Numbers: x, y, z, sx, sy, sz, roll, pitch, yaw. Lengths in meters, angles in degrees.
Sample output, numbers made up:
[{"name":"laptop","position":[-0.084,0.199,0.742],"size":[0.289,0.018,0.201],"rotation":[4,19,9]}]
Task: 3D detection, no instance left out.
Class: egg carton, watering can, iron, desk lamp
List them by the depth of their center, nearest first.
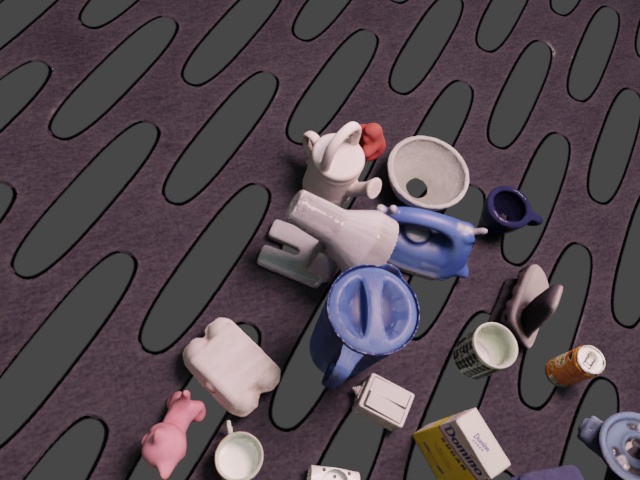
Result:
[{"name":"egg carton","position":[-0.143,0.204,0.921],"size":[0.150,0.069,0.107],"rotation":[42,64,9]},{"name":"desk lamp","position":[0.009,0.003,0.966],"size":[0.203,0.213,0.118],"rotation":[21,63,-1]},{"name":"watering can","position":[0.038,-0.142,1.050],"size":[0.173,0.194,0.101],"rotation":[24,63,0]},{"name":"iron","position":[0.170,-0.018,1.050],"size":[0.258,0.141,0.119],"rotation":[15,63,-4]}]

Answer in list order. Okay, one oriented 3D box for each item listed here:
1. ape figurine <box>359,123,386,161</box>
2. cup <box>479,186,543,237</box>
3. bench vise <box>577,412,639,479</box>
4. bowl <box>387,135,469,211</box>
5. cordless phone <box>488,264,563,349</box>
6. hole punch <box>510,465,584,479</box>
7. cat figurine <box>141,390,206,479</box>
[{"name":"ape figurine","position":[0.100,-0.203,1.149],"size":[0.076,0.092,0.078],"rotation":[15,63,-5]},{"name":"cup","position":[0.366,-0.042,1.128],"size":[0.118,0.095,0.092],"rotation":[20,63,-2]},{"name":"bench vise","position":[0.552,0.350,0.914],"size":[0.207,0.219,0.121],"rotation":[29,63,3]},{"name":"bowl","position":[0.206,-0.121,1.142],"size":[0.167,0.074,0.167],"rotation":[5,65,-10]},{"name":"cordless phone","position":[0.390,0.102,1.016],"size":[0.094,0.185,0.148],"rotation":[26,63,2]},{"name":"hole punch","position":[0.371,0.424,0.914],"size":[0.101,0.091,0.108],"rotation":[-6,67,-14]},{"name":"cat figurine","position":[-0.219,0.282,0.842],"size":[0.067,0.117,0.128],"rotation":[22,63,-1]}]
